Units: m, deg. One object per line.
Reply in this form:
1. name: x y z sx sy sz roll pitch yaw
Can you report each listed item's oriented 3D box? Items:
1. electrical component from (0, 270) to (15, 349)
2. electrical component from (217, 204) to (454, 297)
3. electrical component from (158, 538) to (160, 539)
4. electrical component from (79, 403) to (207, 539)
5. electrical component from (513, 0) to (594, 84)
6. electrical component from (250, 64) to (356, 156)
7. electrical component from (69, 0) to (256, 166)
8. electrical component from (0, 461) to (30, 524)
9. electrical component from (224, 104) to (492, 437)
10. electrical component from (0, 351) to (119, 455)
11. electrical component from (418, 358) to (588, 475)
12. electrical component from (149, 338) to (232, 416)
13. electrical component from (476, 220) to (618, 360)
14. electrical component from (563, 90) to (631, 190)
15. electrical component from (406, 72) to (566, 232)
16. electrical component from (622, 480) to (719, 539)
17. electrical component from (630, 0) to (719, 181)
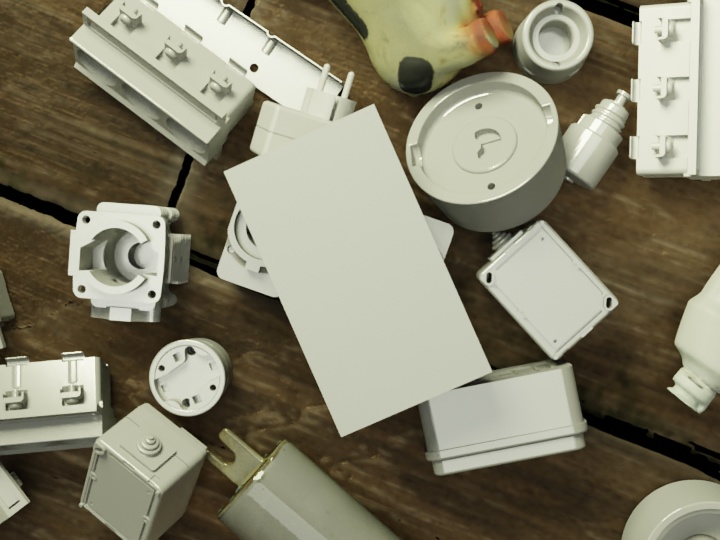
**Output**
1. electrical component: -0.326 0.035 0.796 0.121 0.063 0.078 -16 90 3
2. electrical component: -0.017 -0.014 0.778 0.150 0.062 0.089 19 93 2
3. electrical component: -0.163 0.232 0.786 0.047 0.077 0.065 -43 89 3
4. electrical component: -0.152 0.143 0.771 0.062 0.061 0.096 35 131 14
5. electrical component: 0.139 -0.164 0.772 0.055 0.047 0.055 0 92 3
6. electrical component: -0.025 -0.107 0.767 0.083 0.047 0.075 15 98 -20
7. electrical component: -0.140 -0.142 0.779 0.121 0.078 0.063 37 71 2
8. electrical component: -0.284 0.177 0.797 0.081 0.064 0.042 -37 88 3
9. electrical component: 0.000 0.000 0.715 0.105 0.060 0.186 -24 90 4
10. electrical component: -0.245 0.099 0.785 0.121 0.078 0.063 -5 73 -2
11. electrical component: 0.099 0.104 0.767 0.113 0.078 0.057 -11 89 3
12. electrical component: -0.123 0.077 0.794 0.055 0.047 0.055 0 92 3
13. electrical component: 0.128 0.008 0.771 0.062 0.061 0.096 -43 89 4
14. electrical component: 0.169 -0.094 0.776 0.040 0.040 0.078 34 93 2
15. electrical component: 0.093 -0.078 0.758 0.108 0.060 0.108 -11 59 19
16. electrical component: 0.247 0.210 0.770 0.108 0.060 0.108 0 92 3
17. electrical component: 0.228 -0.126 0.759 0.063 0.079 0.121 2 92 25
